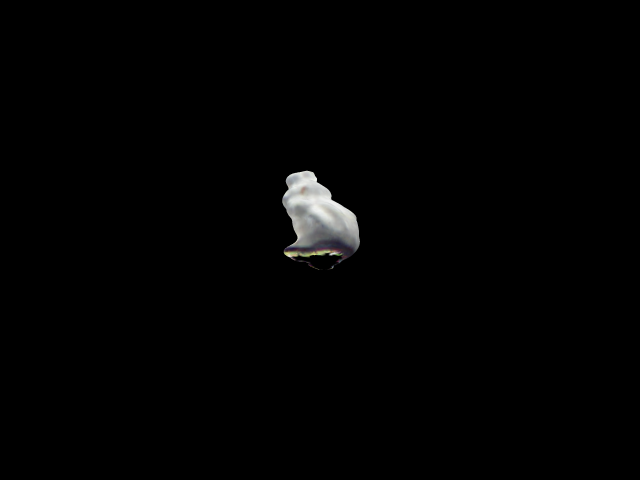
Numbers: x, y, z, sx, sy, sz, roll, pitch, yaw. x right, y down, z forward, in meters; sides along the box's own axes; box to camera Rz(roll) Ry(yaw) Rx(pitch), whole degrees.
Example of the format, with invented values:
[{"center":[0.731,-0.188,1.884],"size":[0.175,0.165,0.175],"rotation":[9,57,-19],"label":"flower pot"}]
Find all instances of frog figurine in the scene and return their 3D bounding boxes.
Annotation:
[{"center":[0.003,-0.043,0.850],"size":[0.137,0.162,0.121],"rotation":[13,-23,-34],"label":"frog figurine"}]
